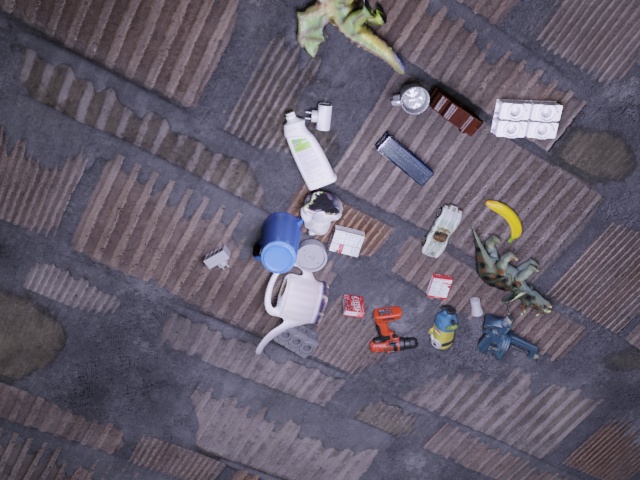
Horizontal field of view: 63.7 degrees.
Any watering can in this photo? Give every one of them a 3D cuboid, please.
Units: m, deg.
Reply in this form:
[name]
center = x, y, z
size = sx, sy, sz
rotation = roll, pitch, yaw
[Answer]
[watering can]
center = -0.092, 0.245, 1.799
size = 0.224, 0.104, 0.349
rotation = 16, 86, -13

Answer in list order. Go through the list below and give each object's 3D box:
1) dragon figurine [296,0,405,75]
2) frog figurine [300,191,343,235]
[dragon figurine]
center = 0.051, -0.601, 1.449
size = 0.241, 0.125, 0.404
rotation = -19, 115, 27
[frog figurine]
center = 0.005, -0.086, 1.699
size = 0.137, 0.125, 0.156
rotation = -10, 154, -6
